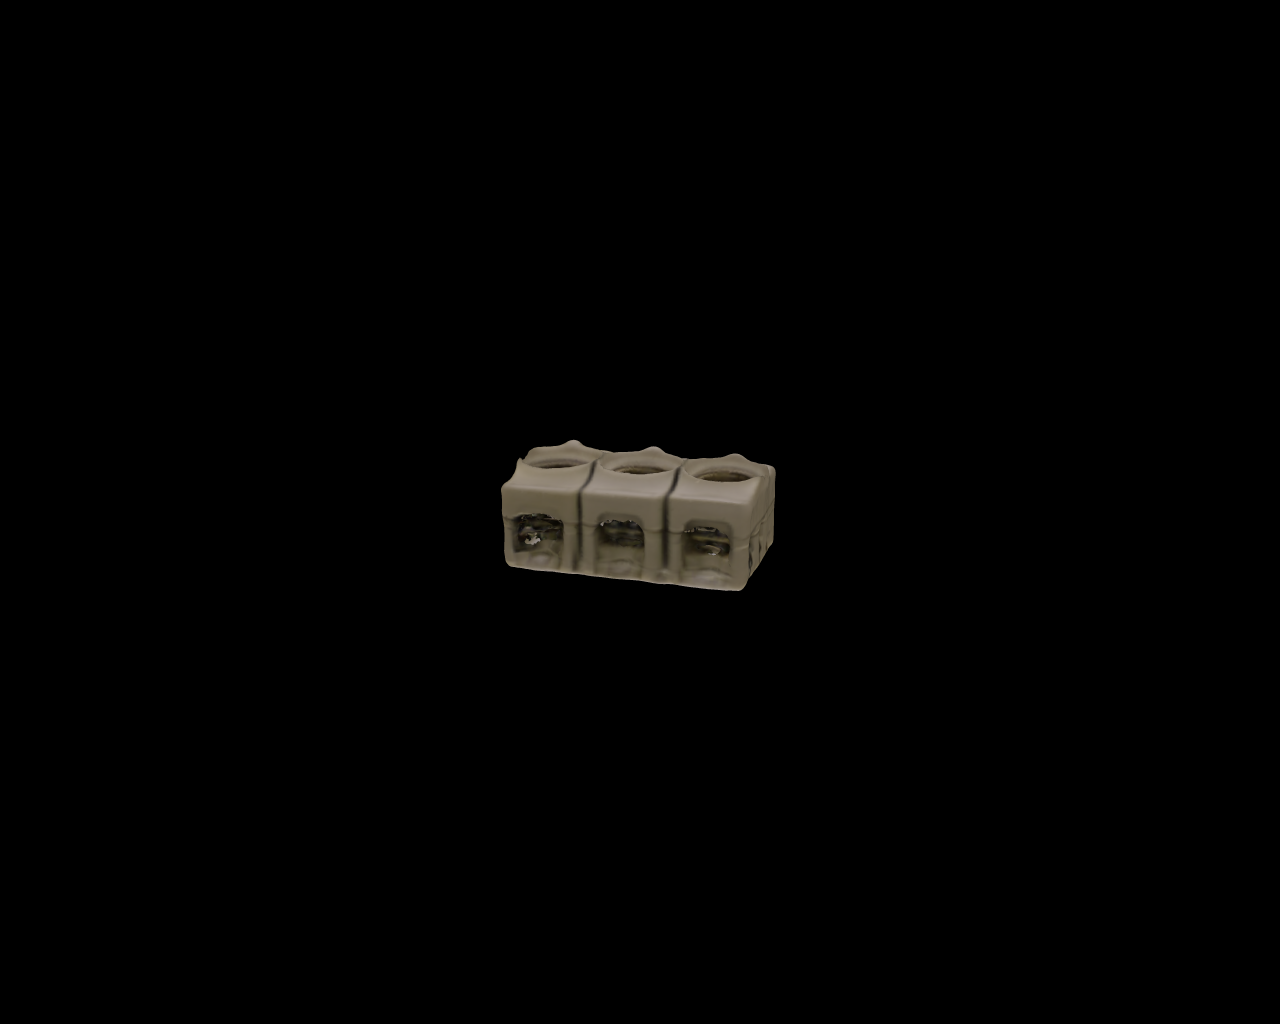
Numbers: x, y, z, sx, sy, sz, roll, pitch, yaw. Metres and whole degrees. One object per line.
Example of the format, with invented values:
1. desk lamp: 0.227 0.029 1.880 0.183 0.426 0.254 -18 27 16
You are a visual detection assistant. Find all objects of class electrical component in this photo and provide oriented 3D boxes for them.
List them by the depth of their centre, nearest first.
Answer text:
1. electrical component: 0.001 -0.003 0.650 0.150 0.061 0.090 6 20 16
